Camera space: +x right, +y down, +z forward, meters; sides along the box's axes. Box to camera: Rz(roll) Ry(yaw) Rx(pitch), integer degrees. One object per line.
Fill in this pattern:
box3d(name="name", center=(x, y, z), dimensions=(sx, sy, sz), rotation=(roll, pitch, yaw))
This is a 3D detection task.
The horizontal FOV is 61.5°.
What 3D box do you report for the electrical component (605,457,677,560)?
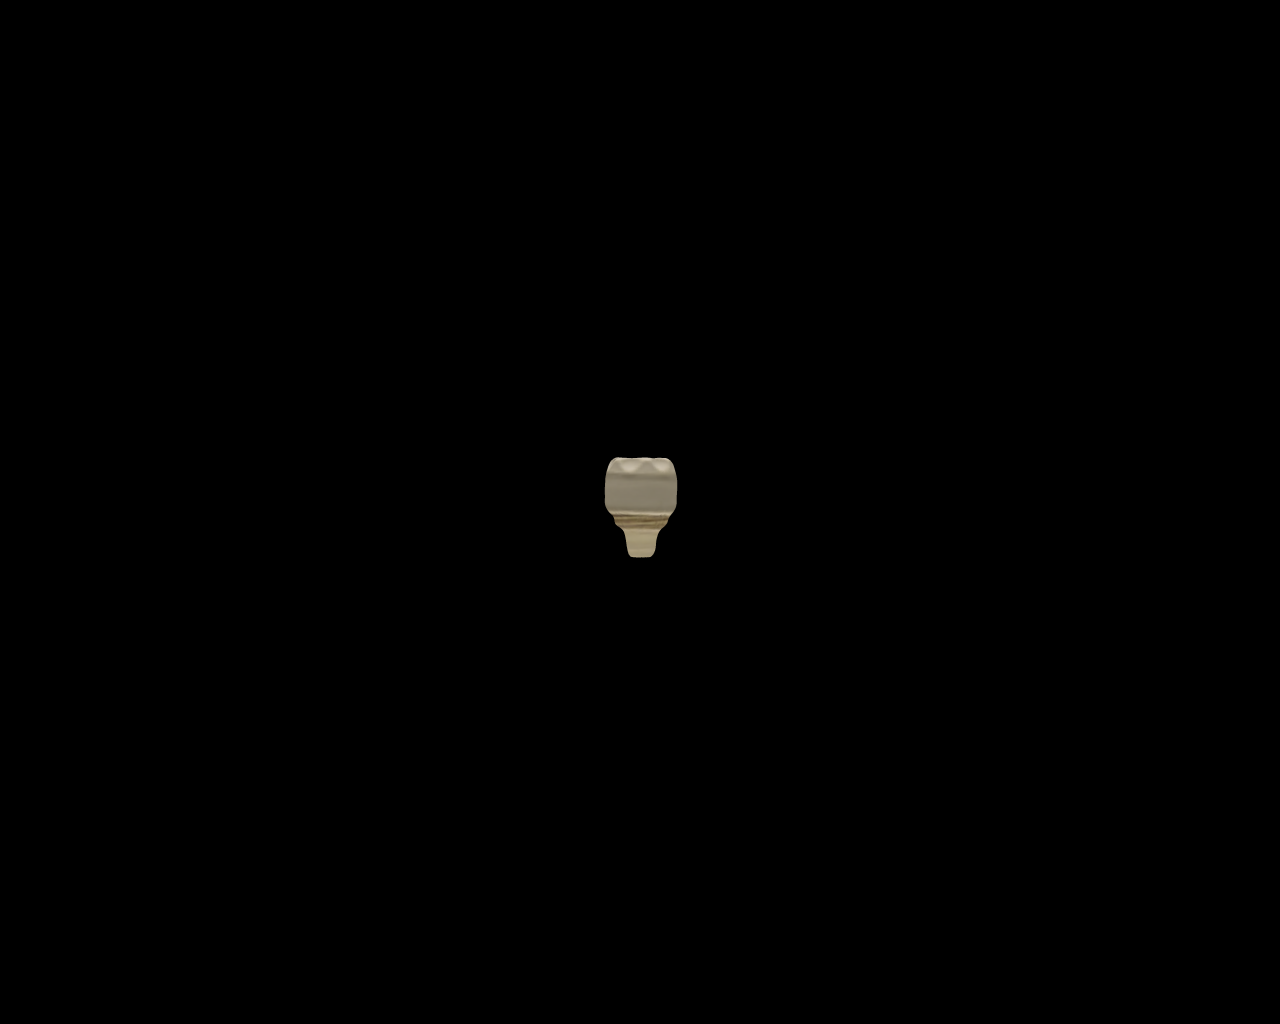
box3d(name="electrical component", center=(0.001, -0.003, 0.650), dimensions=(0.043, 0.062, 0.043), rotation=(0, 2, 0))
